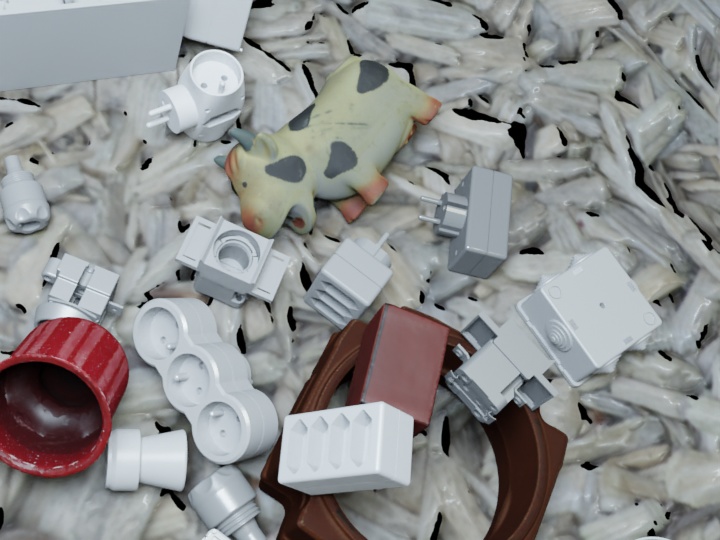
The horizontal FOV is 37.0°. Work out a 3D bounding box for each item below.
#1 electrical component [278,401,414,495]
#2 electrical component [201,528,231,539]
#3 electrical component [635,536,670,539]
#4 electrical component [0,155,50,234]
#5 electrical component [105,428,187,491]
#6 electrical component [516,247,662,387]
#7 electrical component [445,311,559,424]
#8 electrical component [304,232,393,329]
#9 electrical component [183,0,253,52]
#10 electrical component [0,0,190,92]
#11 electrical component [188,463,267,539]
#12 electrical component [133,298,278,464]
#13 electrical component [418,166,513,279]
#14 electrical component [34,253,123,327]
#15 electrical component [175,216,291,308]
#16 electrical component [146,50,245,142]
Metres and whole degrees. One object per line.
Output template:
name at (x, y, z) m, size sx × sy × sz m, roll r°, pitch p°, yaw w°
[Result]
electrical component at (0.001, 0.126, 0.726) m, size 0.076 × 0.083 × 0.047 m, roll 33°, pitch 53°, yaw -46°
electrical component at (-0.098, 0.228, 0.748) m, size 0.096 × 0.061 × 0.061 m, roll 37°, pitch 62°, yaw 1°
electrical component at (0.224, 0.264, 0.827) m, size 0.099 × 0.064 × 0.099 m, roll 6°, pitch 54°, yaw -9°
electrical component at (-0.264, -0.061, 0.838) m, size 0.035 × 0.035 × 0.061 m, roll -14°, pitch 70°, yaw -22°
electrical component at (-0.155, 0.138, 0.779) m, size 0.055 × 0.045 × 0.045 m, roll 3°, pitch 66°, yaw -15°
electrical component at (0.199, 0.039, 0.929) m, size 0.100 × 0.048 × 0.099 m, roll -30°, pitch 79°, yaw -26°
electrical component at (0.101, 0.075, 0.792) m, size 0.064 × 0.042 × 0.081 m, roll -40°, pitch 82°, yaw -24°
electrical component at (0.000, 0.000, 0.875) m, size 0.047 × 0.065 × 0.076 m, roll 37°, pitch 62°, yaw 1°
electrical component at (-0.123, -0.237, 0.929) m, size 0.061 × 0.096 × 0.061 m, roll 13°, pitch 35°, yaw -12°
electrical component at (-0.241, -0.204, 0.867) m, size 0.186 × 0.105 × 0.060 m, roll -12°, pitch 71°, yaw -21°
electrical component at (-0.093, 0.176, 0.783) m, size 0.043 × 0.043 × 0.062 m, roll -33°, pitch 81°, yaw -26°
electrical component at (-0.108, 0.080, 0.814) m, size 0.138 × 0.052 × 0.074 m, roll 54°, pitch 22°, yaw 18°
electrical component at (0.087, -0.046, 0.932) m, size 0.076 × 0.047 × 0.083 m, roll 13°, pitch 64°, yaw -11°
electrical component at (-0.214, 0.026, 0.810) m, size 0.066 × 0.048 × 0.055 m, roll 23°, pitch 55°, yaw -7°
electrical component at (-0.102, -0.004, 0.846) m, size 0.081 × 0.063 × 0.042 m, roll 25°, pitch 63°, yaw -5°
electrical component at (-0.139, -0.136, 0.885) m, size 0.079 × 0.077 × 0.043 m, roll -26°, pitch 77°, yaw -25°
